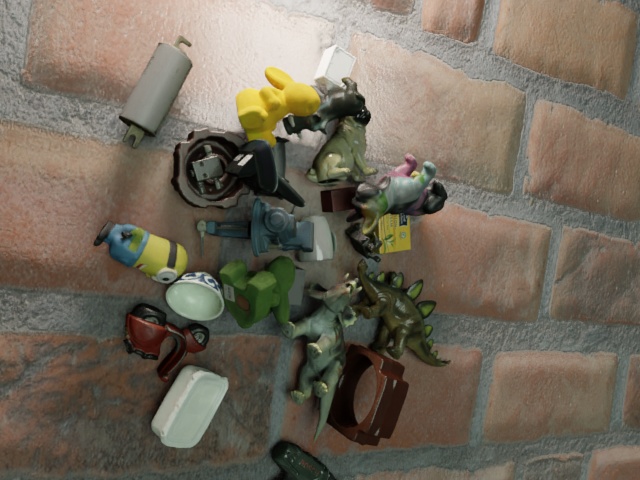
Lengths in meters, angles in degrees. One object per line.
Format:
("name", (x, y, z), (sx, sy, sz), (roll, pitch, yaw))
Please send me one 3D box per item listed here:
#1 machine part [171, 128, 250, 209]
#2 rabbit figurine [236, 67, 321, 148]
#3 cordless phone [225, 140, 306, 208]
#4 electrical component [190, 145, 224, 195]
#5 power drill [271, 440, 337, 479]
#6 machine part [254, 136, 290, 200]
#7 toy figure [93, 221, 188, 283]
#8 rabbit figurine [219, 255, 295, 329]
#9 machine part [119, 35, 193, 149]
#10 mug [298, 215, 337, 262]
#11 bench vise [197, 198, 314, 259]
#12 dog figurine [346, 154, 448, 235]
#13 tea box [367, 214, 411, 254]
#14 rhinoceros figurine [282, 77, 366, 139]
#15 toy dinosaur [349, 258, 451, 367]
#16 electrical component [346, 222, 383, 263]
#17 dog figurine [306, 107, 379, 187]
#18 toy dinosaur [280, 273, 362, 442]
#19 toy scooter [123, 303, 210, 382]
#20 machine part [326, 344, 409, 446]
("machine part", (-0.226, -0.147, 1.128), (0.179, 0.056, 0.179), (-2, 95, -29))
("rabbit figurine", (-0.085, -0.284, 1.140), (0.173, 0.162, 0.121), (-14, 140, 8))
("cordless phone", (-0.089, -0.117, 1.090), (0.184, 0.147, 0.088), (39, 83, -25))
("electrical component", (-0.231, -0.141, 1.080), (0.063, 0.021, 0.094), (-19, 102, -27))
("power drill", (-0.065, 0.606, 1.270), (0.207, 0.086, 0.231), (-41, 110, -15))
("machine part", (-0.106, -0.163, 1.200), (0.084, 0.039, 0.138), (8, 93, -23))
("toy figure", (-0.348, 0.020, 1.065), (0.180, 0.082, 0.089), (34, 80, -24))
("rabbit figurine", (-0.105, 0.104, 1.122), (0.170, 0.121, 0.158), (-34, 124, -47))
("machine part", (-0.320, -0.292, 1.051), (0.079, 0.079, 0.243), (29, 82, -27))
("mug", (-0.003, -0.004, 1.249), (0.109, 0.081, 0.107), (-5, 90, -39))
("bench vise", (-0.135, -0.021, 1.142), (0.241, 0.223, 0.128), (1, 89, 2))
("dog figurine", (0.170, -0.084, 1.238), (0.219, 0.109, 0.191), (-40, 131, -5))
("tea box", (0.167, -0.055, 1.337), (0.098, 0.068, 0.169), (-9, 98, -26))
("rhinoceros figurine", (0.009, -0.287, 1.202), (0.190, 0.073, 0.112), (-17, 64, 8))
("toy dinosaur", (0.211, 0.207, 1.364), (0.198, 0.105, 0.470), (-46, 123, -23))
("electrical component", (0.109, 0.002, 1.300), (0.045, 0.102, 0.078), (-42, 135, -12))
("dog figurine", (0.040, -0.229, 1.249), (0.172, 0.121, 0.190), (-8, 84, -31))
("toy dinosaur", (0.013, 0.257, 1.254), (0.192, 0.131, 0.404), (-31, 130, -47))
("toy scooter", (-0.326, 0.216, 1.100), (0.183, 0.075, 0.135), (29, 85, -31))
("machine part", (0.105, 0.362, 1.267), (0.087, 0.201, 0.201), (26, 82, -31))
